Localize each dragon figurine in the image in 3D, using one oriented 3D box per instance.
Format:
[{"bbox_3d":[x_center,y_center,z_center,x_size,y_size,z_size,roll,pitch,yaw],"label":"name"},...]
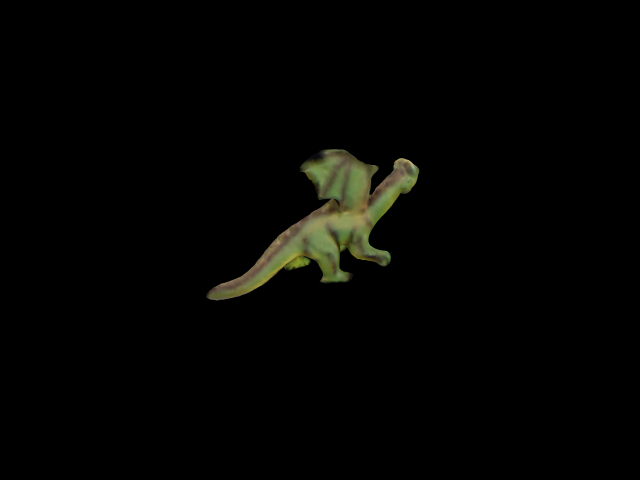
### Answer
[{"bbox_3d":[0.003,-0.043,0.850,0.413,0.237,0.124,-18,37,-24],"label":"dragon figurine"}]
